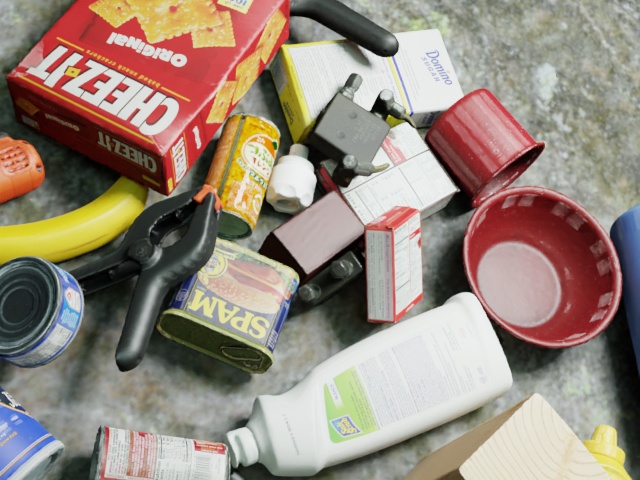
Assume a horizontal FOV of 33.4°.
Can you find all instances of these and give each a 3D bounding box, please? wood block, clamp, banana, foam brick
[{"bbox_3d":[0.123,0.204,0.822,0.090,0.206,0.090,-36,82,-28],"label":"wood block"},{"bbox_3d":[-0.152,0.019,0.886,0.120,0.039,0.171,25,64,23],"label":"clamp"},{"bbox_3d":[-0.014,-0.254,1.064,0.210,0.036,0.164,14,42,2],"label":"clamp"},{"bbox_3d":[-0.220,-0.013,0.911,0.197,0.037,0.070,-28,57,-27],"label":"banana"},{"bbox_3d":[-0.006,0.001,0.958,0.078,0.053,0.051,-35,81,-27],"label":"foam brick"}]

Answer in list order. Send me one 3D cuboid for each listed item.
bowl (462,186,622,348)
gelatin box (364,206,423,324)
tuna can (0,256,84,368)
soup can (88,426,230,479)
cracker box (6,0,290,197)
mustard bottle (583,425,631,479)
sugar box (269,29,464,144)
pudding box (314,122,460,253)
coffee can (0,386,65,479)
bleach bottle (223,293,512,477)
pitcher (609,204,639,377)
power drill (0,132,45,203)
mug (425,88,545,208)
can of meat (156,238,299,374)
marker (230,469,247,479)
[{"bbox_3d":[0.199,0.032,1.007,0.162,0.055,0.162,6,66,-15],"label":"bowl"},{"bbox_3d":[0.065,0.021,0.942,0.073,0.030,0.089,-32,122,-62],"label":"gelatin box"},{"bbox_3d":[-0.233,0.057,0.850,0.086,0.033,0.086,-9,64,19],"label":"tuna can"},{"bbox_3d":[-0.127,0.185,0.832,0.102,0.069,0.068,11,65,-13],"label":"soup can"},{"bbox_3d":[-0.148,-0.166,0.957,0.164,0.072,0.213,26,61,13],"label":"cracker box"},{"bbox_3d":[0.229,0.249,0.919,0.096,0.058,0.191,22,63,-2],"label":"mustard bottle"},{"bbox_3d":[0.048,-0.152,1.047,0.176,0.048,0.093,-9,70,-24],"label":"sugar box"},{"bbox_3d":[0.062,-0.053,1.012,0.113,0.039,0.090,-28,78,-23],"label":"pudding box"},{"bbox_3d":[-0.274,0.142,0.785,0.140,0.103,0.102,43,62,4],"label":"coffee can"},{"bbox_3d":[0.035,0.130,0.911,0.250,0.068,0.102,-17,73,-21],"label":"bleach bottle"},{"bbox_3d":[0.358,0.086,1.002,0.145,0.149,0.243,-7,65,-3],"label":"pitcher"},{"bbox_3d":[-0.350,-0.091,0.891,0.184,0.057,0.188,-24,79,-29],"label":"power drill"},{"bbox_3d":[0.162,-0.094,1.039,0.081,0.093,0.117,51,33,14],"label":"mug"},{"bbox_3d":[-0.076,0.054,0.912,0.102,0.058,0.084,24,60,-6],"label":"can of meat"},{"bbox_3d":[-0.034,0.230,0.868,0.121,0.020,0.020,41,62,3],"label":"marker"}]
